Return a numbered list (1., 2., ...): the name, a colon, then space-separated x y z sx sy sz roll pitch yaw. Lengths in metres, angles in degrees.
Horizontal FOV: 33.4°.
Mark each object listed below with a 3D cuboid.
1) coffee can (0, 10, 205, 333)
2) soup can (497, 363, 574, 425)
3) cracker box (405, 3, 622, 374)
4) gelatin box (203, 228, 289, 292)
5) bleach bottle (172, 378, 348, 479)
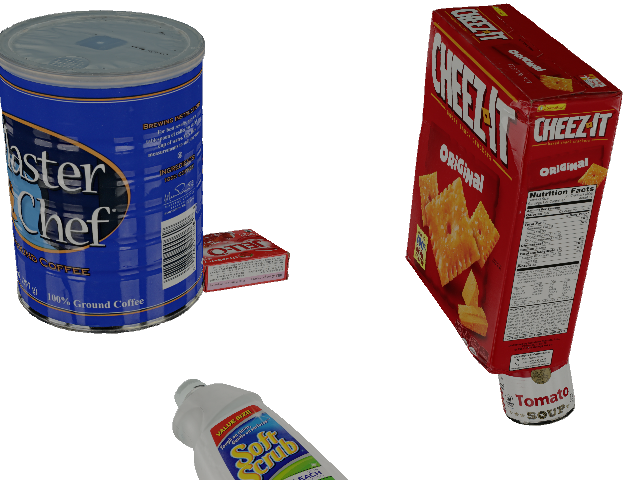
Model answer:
1. coffee can: -0.111 -0.038 0.557 0.103 0.140 0.103 2 28 -1
2. soup can: 0.195 0.110 0.985 0.068 0.102 0.068 -11 17 3
3. cracker box: 0.125 -0.038 0.758 0.072 0.214 0.164 -8 33 -16
4. gelatin box: -0.084 0.017 0.986 0.089 0.030 0.073 -9 23 -31
5. bleach bottle: -0.054 0.184 0.840 0.102 0.068 0.251 -21 33 -27
